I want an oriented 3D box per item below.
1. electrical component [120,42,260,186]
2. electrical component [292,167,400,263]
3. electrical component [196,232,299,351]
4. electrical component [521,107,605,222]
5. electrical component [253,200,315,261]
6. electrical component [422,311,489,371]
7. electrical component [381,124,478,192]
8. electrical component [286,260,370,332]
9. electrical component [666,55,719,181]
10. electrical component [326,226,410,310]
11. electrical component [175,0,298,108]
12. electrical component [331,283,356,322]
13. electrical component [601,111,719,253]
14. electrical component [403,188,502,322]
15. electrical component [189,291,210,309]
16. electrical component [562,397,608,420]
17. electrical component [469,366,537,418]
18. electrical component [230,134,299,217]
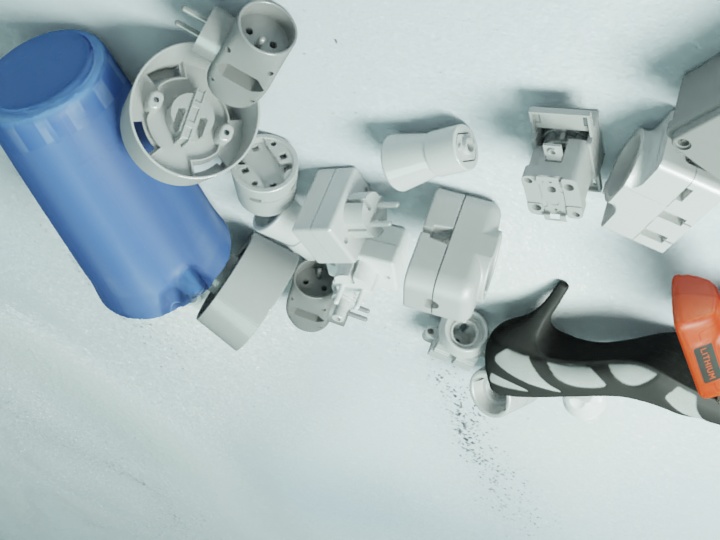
[{"bbox_3d":[-0.130,-0.115,0.814,0.099,0.099,0.064,32,156,-19],"label":"electrical component"},{"bbox_3d":[-0.004,-0.045,0.875,0.077,0.065,0.047,0,145,34],"label":"electrical component"},{"bbox_3d":[-0.112,0.015,1.014,0.060,0.108,0.108,34,150,-10],"label":"electrical component"},{"bbox_3d":[0.138,-0.072,0.735,0.042,0.063,0.081,8,149,25],"label":"electrical component"},{"bbox_3d":[-0.057,-0.037,0.953,0.044,0.044,0.065,-12,142,46],"label":"electrical component"},{"bbox_3d":[0.095,0.065,1.019,0.066,0.048,0.055,22,159,0],"label":"electrical component"},{"bbox_3d":[0.054,-0.085,0.794,0.065,0.044,0.044,-9,139,36],"label":"electrical component"},{"bbox_3d":[-0.029,0.031,1.047,0.079,0.043,0.077,20,152,3],"label":"electrical component"},{"bbox_3d":[0.259,-0.088,0.631,0.109,0.056,0.109,32,150,-18],"label":"electrical component"},{"bbox_3d":[0.000,0.000,0.938,0.066,0.076,0.047,14,151,15],"label":"electrical component"},{"bbox_3d":[-0.093,-0.160,0.760,0.079,0.043,0.077,28,151,-13],"label":"electrical component"},{"bbox_3d":[-0.011,0.020,0.995,0.035,0.061,0.035,17,150,10],"label":"electrical component"},{"bbox_3d":[0.203,-0.060,0.725,0.056,0.050,0.089,23,152,-3],"label":"electrical component"},{"bbox_3d":[0.076,-0.011,0.848,0.059,0.095,0.053,16,151,11],"label":"electrical component"},{"bbox_3d":[-0.173,-0.002,1.074,0.089,0.055,0.050,39,147,-29],"label":"electrical component"},{"bbox_3d":[0.218,0.124,1.039,0.043,0.043,0.062,9,151,21],"label":"electrical component"},{"bbox_3d":[0.140,0.112,1.041,0.055,0.047,0.055,20,120,40],"label":"electrical component"},{"bbox_3d":[-0.078,-0.076,0.885,0.055,0.055,0.047,18,155,6],"label":"electrical component"}]
